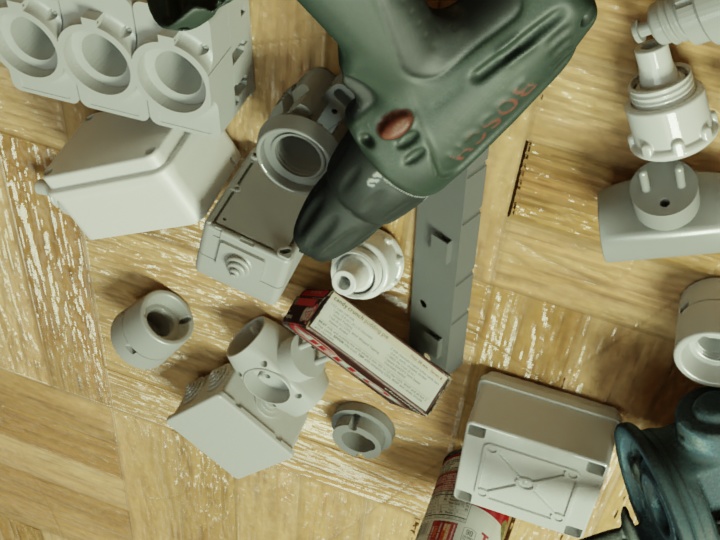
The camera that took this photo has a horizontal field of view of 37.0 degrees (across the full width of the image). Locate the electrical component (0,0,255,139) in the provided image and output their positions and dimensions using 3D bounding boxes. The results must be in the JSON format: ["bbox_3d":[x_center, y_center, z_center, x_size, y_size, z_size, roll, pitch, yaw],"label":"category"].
[{"bbox_3d":[-0.148,-0.145,0.669,0.150,0.061,0.089,15,138,13],"label":"electrical component"}]

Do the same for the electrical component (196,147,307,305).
[{"bbox_3d":[-0.068,-0.023,0.728,0.062,0.096,0.061,25,140,1],"label":"electrical component"}]

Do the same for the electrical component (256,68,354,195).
[{"bbox_3d":[-0.031,-0.084,0.675,0.058,0.057,0.078,42,137,-17],"label":"electrical component"}]

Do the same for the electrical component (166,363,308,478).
[{"bbox_3d":[-0.106,0.130,0.942,0.100,0.048,0.100,43,137,-18],"label":"electrical component"}]

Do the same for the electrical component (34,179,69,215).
[{"bbox_3d":[-0.219,-0.058,0.817,0.061,0.035,0.035,12,137,20],"label":"electrical component"}]

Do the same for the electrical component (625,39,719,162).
[{"bbox_3d":[0.163,-0.092,0.577,0.048,0.048,0.062,-5,123,31],"label":"electrical component"}]

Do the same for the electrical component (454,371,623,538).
[{"bbox_3d":[0.134,0.142,0.825,0.109,0.056,0.108,16,138,12],"label":"electrical component"}]

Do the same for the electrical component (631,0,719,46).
[{"bbox_3d":[0.173,-0.131,0.533,0.078,0.040,0.040,-15,125,38],"label":"electrical component"}]

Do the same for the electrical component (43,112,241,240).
[{"bbox_3d":[-0.149,-0.071,0.734,0.113,0.078,0.057,-6,132,32],"label":"electrical component"}]

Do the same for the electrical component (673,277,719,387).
[{"bbox_3d":[0.227,0.040,0.678,0.055,0.047,0.055,15,138,14],"label":"electrical component"}]

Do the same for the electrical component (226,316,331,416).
[{"bbox_3d":[-0.054,0.073,0.860,0.079,0.044,0.077,-24,118,42],"label":"electrical component"}]

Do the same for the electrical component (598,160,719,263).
[{"bbox_3d":[0.174,-0.037,0.609,0.077,0.043,0.079,-5,152,19],"label":"electrical component"}]

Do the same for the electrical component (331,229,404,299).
[{"bbox_3d":[0.000,0.000,0.737,0.048,0.062,0.048,6,108,20],"label":"electrical component"}]

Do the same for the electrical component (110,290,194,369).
[{"bbox_3d":[-0.170,0.048,0.888,0.055,0.055,0.047,41,133,-16],"label":"electrical component"}]
